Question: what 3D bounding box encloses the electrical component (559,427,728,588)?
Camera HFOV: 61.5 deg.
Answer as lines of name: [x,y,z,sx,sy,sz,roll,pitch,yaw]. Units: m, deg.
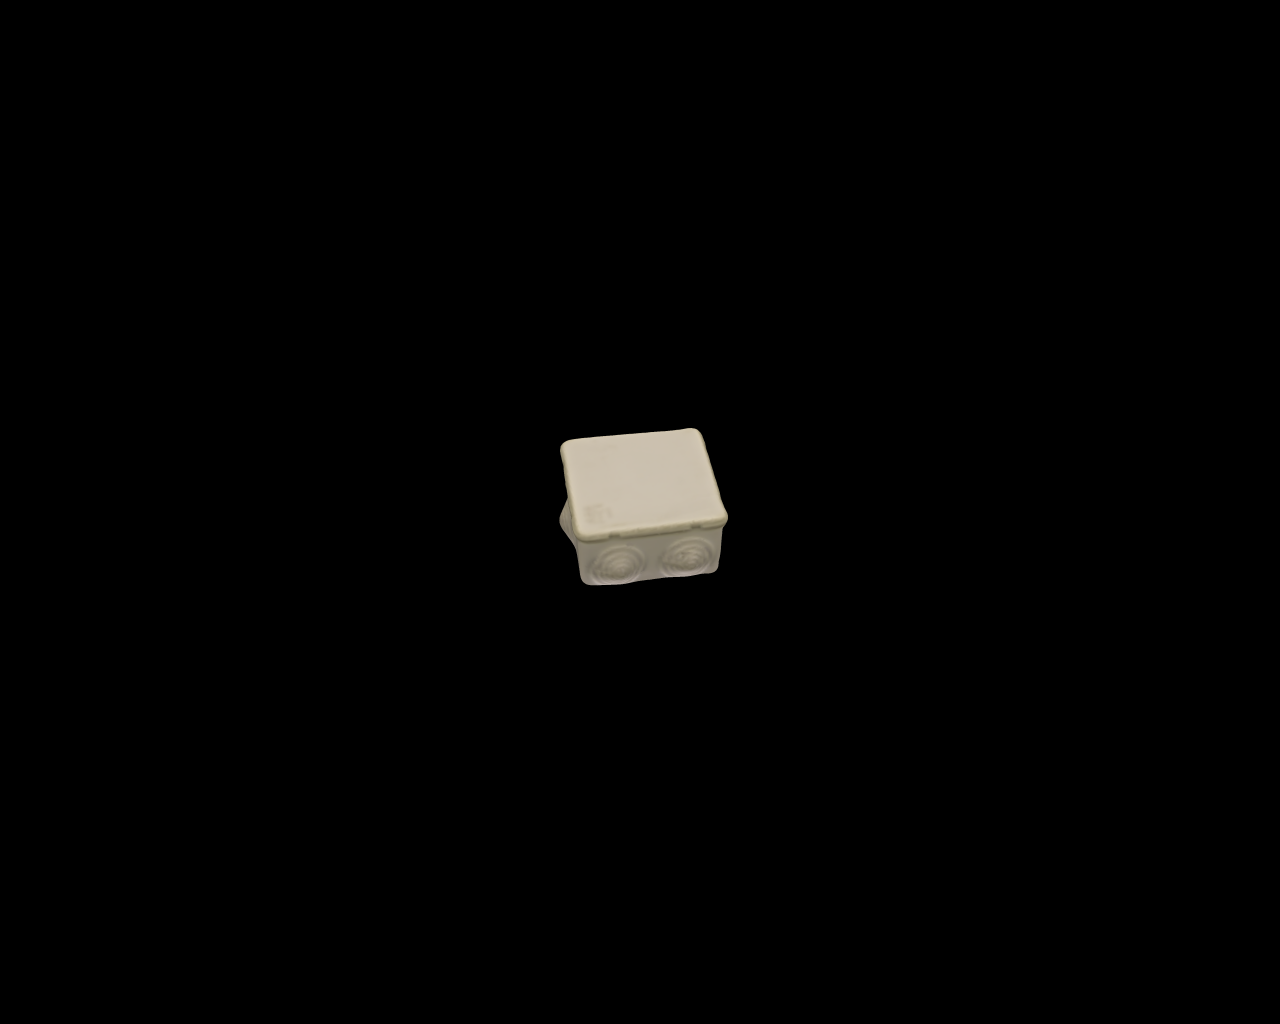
electrical component: [0.001,-0.003,0.650,0.100,0.048,0.100,-6,43,-7]
